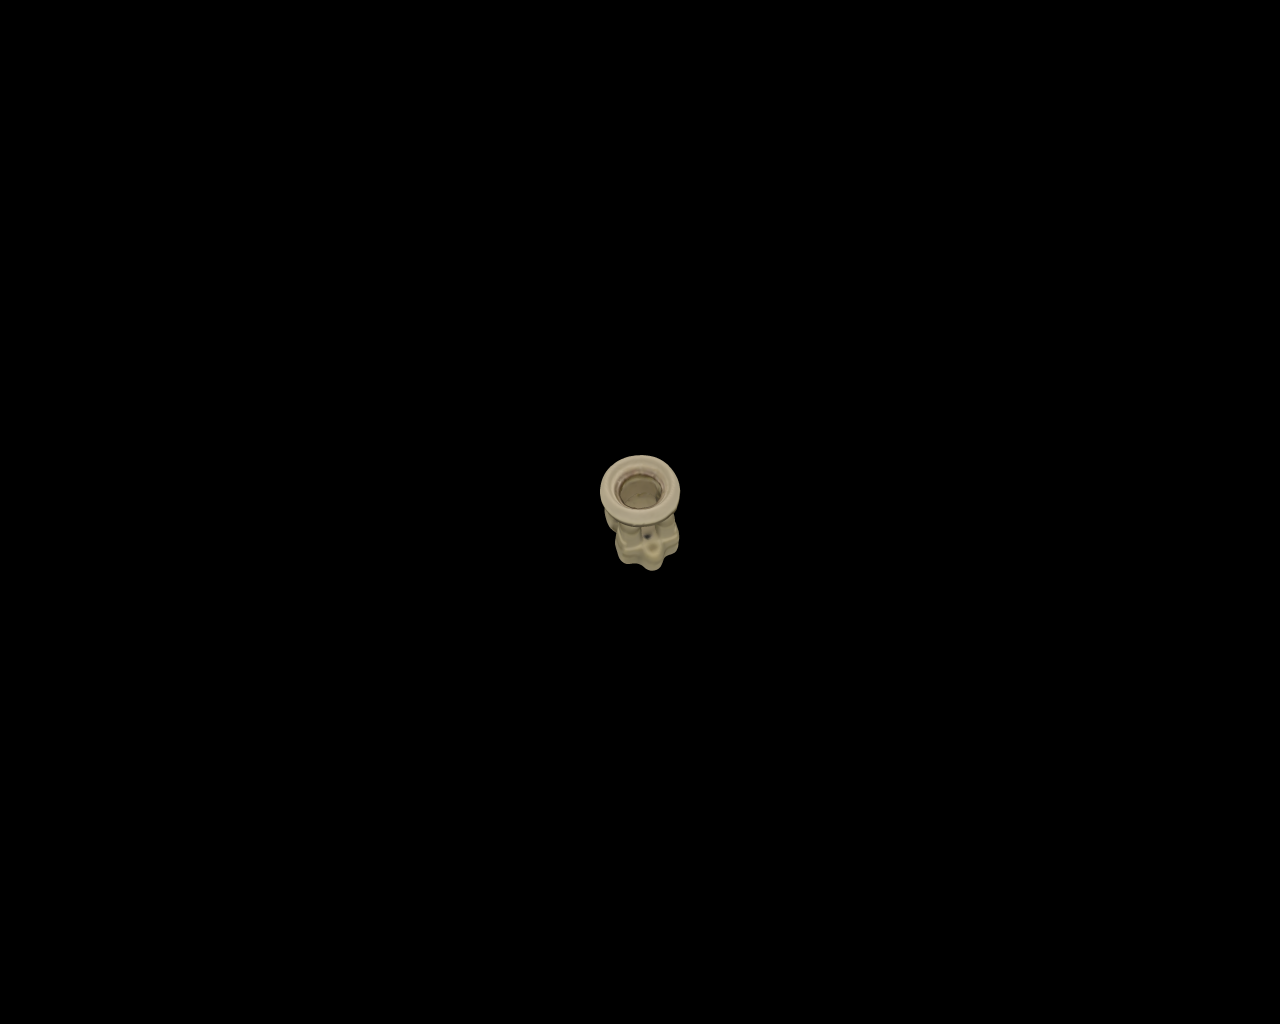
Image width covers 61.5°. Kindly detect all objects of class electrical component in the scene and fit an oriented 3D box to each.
[{"bbox_3d":[0.001,-0.003,0.650,0.048,0.066,0.055,-15,-32,-9],"label":"electrical component"}]
